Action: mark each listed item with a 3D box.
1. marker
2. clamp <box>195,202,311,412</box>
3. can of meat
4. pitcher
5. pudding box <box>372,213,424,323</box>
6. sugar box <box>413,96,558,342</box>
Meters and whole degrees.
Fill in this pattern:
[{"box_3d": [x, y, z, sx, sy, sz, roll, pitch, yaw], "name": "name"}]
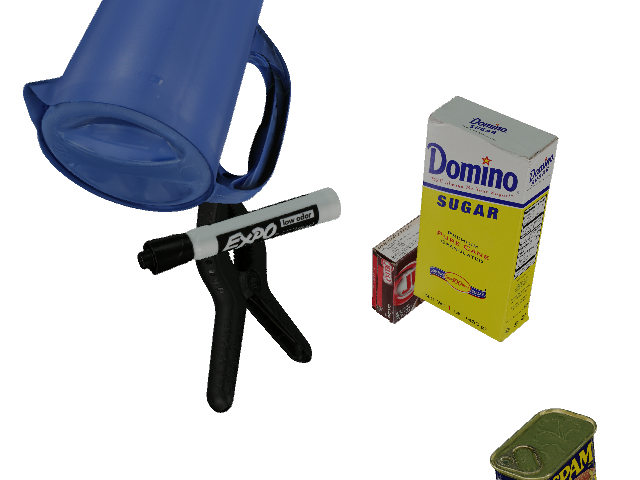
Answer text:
[{"box_3d": [-0.044, -0.006, 0.592, 0.120, 0.020, 0.020, -18, 8, -26], "name": "marker"}, {"box_3d": [-0.071, 0.046, 1.027, 0.036, 0.210, 0.164, -11, -1, 30], "name": "clamp"}, {"box_3d": [0.194, 0.206, 0.908, 0.058, 0.084, 0.101, 12, 30, 42], "name": "can of meat"}, {"box_3d": [-0.104, -0.148, 0.817, 0.145, 0.242, 0.149, 1, -32, 24], "name": "pitcher"}, {"box_3d": [0.103, 0.020, 1.108, 0.039, 0.090, 0.113, 35, 55, 30], "name": "pudding box"}, {"box_3d": [0.124, -0.014, 0.829, 0.093, 0.176, 0.048, 28, 47, 32], "name": "sugar box"}]
